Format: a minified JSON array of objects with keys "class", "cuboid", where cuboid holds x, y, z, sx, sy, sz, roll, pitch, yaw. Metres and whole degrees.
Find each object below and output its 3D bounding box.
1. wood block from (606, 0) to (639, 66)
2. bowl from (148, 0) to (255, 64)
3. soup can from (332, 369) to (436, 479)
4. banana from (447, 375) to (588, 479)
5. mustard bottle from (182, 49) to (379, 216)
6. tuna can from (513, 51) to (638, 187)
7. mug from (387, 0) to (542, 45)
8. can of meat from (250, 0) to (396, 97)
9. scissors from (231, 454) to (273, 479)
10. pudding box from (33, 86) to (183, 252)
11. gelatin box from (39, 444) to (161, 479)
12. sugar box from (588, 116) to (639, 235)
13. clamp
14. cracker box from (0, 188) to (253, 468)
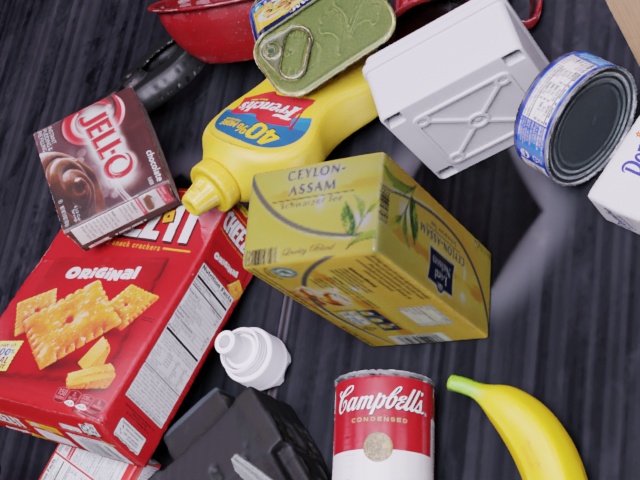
[{"class":"wood block","cuboid":[0.230,-0.160,0.630,0.091,0.205,0.090,31,86,39]},{"class":"bowl","cuboid":[-0.061,-0.187,0.901,0.162,0.161,0.055,3,113,34]},{"class":"soup can","cuboid":[0.041,0.143,0.695,0.069,0.068,0.102,-11,62,29]},{"class":"banana","cuboid":[0.131,0.168,0.639,0.070,0.037,0.198,-17,59,12]},{"class":"mustard bottle","cuboid":[-0.032,-0.083,0.814,0.096,0.058,0.191,27,59,35]},{"class":"tuna can","cuboid":[0.169,-0.081,0.709,0.086,0.086,0.034,-52,49,1]},{"class":"mug","cuboid":[0.110,-0.185,0.806,0.117,0.093,0.081,5,64,0]},{"class":"can of meat","cuboid":[-0.002,-0.164,0.789,0.102,0.057,0.084,-32,32,11]},{"class":"scissors","cuboid":[0.016,0.217,0.648,0.202,0.016,0.096,27,100,8]},{"class":"pudding box","cuboid":[-0.168,-0.057,0.843,0.090,0.039,0.113,-27,58,1]},{"class":"gelatin box","cuboid":[-0.176,0.188,0.840,0.089,0.030,0.073,22,82,38]},{"class":"sugar box","cuboid":[0.263,-0.023,0.647,0.176,0.048,0.093,32,88,43]},{"class":"clamp","cuboid":[-0.170,-0.133,0.972,0.210,0.036,0.165,-48,31,-14]},{"class":"cracker box","cuboid":[-0.160,0.056,0.837,0.164,0.072,0.213,7,56,35]}]
